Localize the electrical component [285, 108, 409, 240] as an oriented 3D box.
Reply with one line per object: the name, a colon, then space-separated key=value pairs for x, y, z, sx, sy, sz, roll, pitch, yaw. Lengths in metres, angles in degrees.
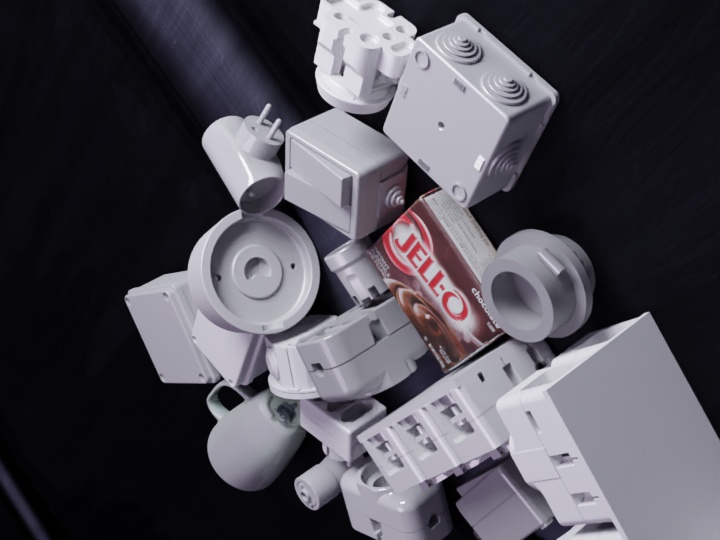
electrical component: x=-0.009 y=-0.068 z=0.799 sx=0.096 sy=0.061 sz=0.061 roll=34 pitch=138 yaw=32

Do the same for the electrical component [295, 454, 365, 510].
electrical component: x=-0.029 y=0.195 z=1.009 sx=0.044 sy=0.065 sz=0.044 roll=31 pitch=136 yaw=36

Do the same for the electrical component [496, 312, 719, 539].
electrical component: x=0.175 y=0.137 z=0.676 sx=0.060 sy=0.105 sz=0.186 roll=-27 pitch=92 yaw=56

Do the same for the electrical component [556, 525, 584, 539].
electrical component: x=0.170 y=0.208 z=0.741 sx=0.061 sy=0.096 sz=0.061 roll=5 pitch=118 yaw=51

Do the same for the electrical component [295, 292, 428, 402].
electrical component: x=0.005 y=0.062 z=0.845 sx=0.054 sy=0.095 sz=0.059 roll=-15 pitch=102 yaw=55

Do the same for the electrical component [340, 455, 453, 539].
electrical component: x=0.030 y=0.202 z=0.950 sx=0.095 sy=0.054 sz=0.059 roll=11 pitch=122 yaw=48

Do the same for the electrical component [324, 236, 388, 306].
electrical component: x=0.000 y=0.000 z=0.857 sx=0.040 sy=0.040 sz=0.046 roll=-23 pitch=100 yaw=55

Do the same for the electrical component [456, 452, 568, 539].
electrical component: x=0.122 y=0.160 z=0.798 sx=0.061 sy=0.062 sz=0.096 roll=51 pitch=144 yaw=14

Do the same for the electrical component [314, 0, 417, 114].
electrical component: x=0.001 y=-0.145 z=0.736 sx=0.078 sy=0.058 sz=0.057 roll=41 pitch=138 yaw=25

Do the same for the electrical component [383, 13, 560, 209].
electrical component: x=0.067 y=-0.100 z=0.691 sx=0.099 sy=0.048 sz=0.099 roll=46 pitch=143 yaw=20

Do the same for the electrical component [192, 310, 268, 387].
electrical component: x=-0.109 y=0.048 z=1.012 sx=0.078 sy=0.057 sz=0.113 roll=47 pitch=143 yaw=19

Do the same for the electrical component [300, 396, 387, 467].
electrical component: x=-0.016 y=0.146 z=0.974 sx=0.066 sy=0.047 sz=0.076 roll=32 pitch=137 yaw=34

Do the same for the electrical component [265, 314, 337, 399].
electrical component: x=-0.042 y=0.075 z=0.930 sx=0.080 sy=0.080 sz=0.051 roll=12 pitch=118 yaw=47

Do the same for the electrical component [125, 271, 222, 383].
electrical component: x=-0.179 y=0.059 z=1.109 sx=0.109 sy=0.056 sz=0.108 roll=-8 pitch=108 yaw=53

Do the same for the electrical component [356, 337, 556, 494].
electrical component: x=0.077 y=0.108 z=0.792 sx=0.061 sy=0.089 sz=0.150 roll=57 pitch=145 yaw=5

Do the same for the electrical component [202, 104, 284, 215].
electrical component: x=-0.088 y=-0.100 z=0.887 sx=0.079 sy=0.043 sz=0.077 roll=-54 pitch=53 yaw=31

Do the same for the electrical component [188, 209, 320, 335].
electrical component: x=-0.096 y=0.004 z=0.925 sx=0.060 sy=0.108 sz=0.108 roll=-15 pitch=102 yaw=61
